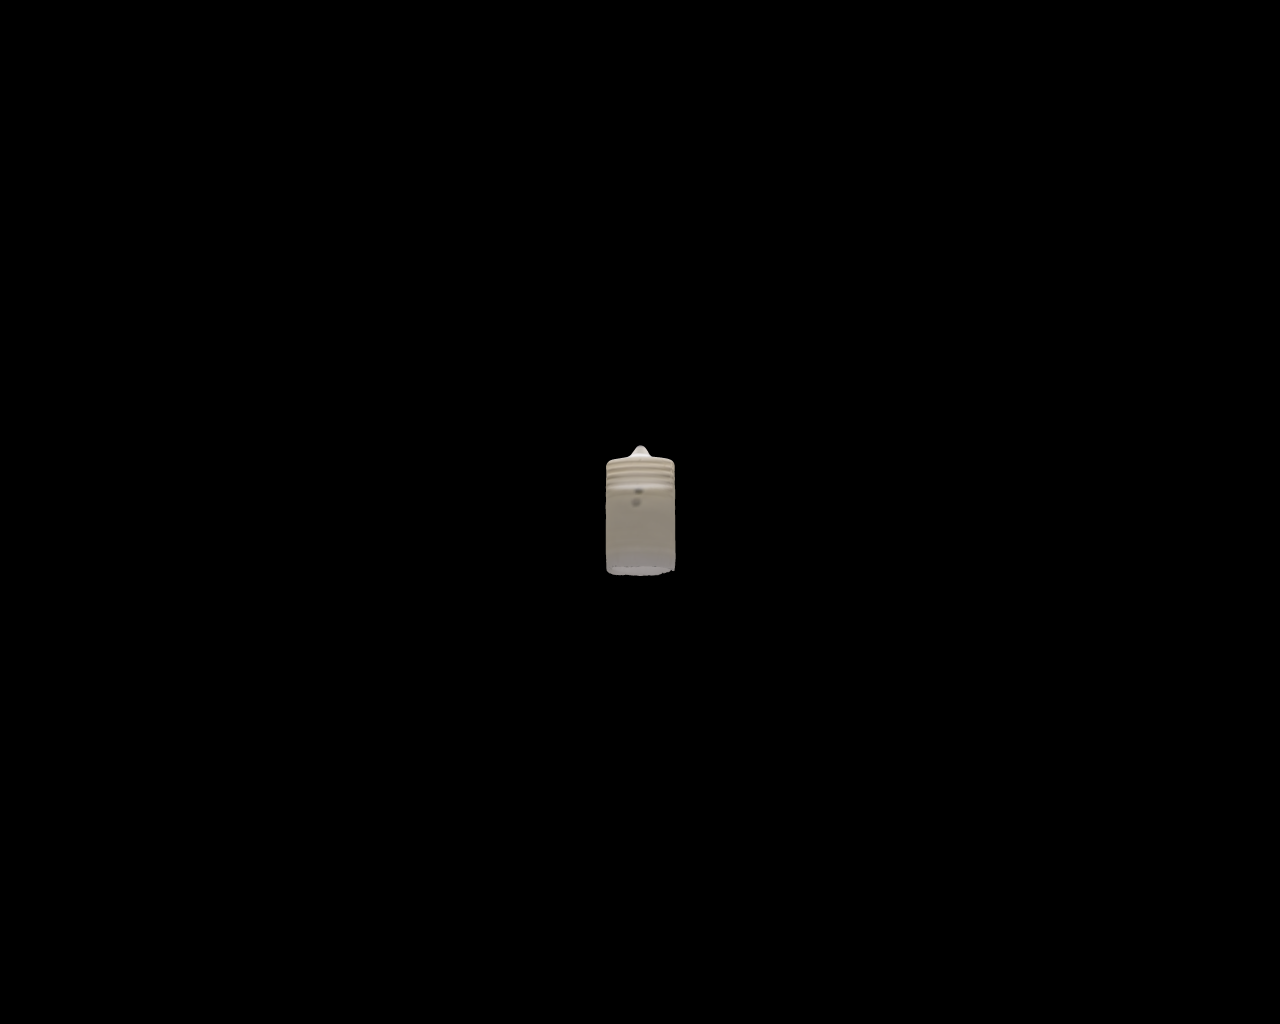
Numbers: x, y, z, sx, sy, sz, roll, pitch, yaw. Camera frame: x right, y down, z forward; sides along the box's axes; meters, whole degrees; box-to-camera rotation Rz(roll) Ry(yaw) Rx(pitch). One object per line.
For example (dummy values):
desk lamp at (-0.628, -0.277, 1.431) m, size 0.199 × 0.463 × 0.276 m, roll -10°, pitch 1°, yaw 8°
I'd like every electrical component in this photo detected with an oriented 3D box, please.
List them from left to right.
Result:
electrical component at (0.001, -0.003, 0.650) m, size 0.043 × 0.081 × 0.043 m, roll 0°, pitch -11°, yaw 0°
